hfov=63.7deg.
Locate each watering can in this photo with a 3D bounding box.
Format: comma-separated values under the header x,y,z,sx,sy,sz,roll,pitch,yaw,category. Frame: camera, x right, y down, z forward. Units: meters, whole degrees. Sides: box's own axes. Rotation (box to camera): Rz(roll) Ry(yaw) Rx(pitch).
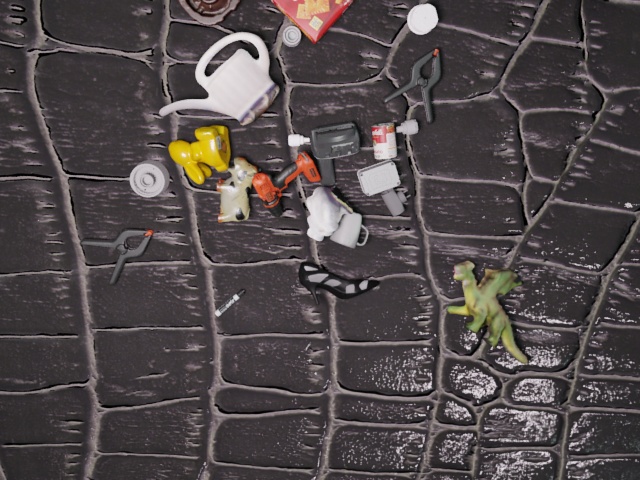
x,y,z,sx,sy,sz,roll,pitch,yaw,category
-0.264,-0.413,1.446,0.346,0.105,0.223,-44,104,7,watering can

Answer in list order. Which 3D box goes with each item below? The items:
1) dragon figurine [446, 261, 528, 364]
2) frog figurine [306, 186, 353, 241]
x,y,z,sx,sy,sz,roll,pitch,yaw,category
0.574,0.210,1.674,0.408,0.123,0.242,33,91,-13,dragon figurine
0.005,-0.078,1.548,0.158,0.122,0.139,-44,71,16,frog figurine
